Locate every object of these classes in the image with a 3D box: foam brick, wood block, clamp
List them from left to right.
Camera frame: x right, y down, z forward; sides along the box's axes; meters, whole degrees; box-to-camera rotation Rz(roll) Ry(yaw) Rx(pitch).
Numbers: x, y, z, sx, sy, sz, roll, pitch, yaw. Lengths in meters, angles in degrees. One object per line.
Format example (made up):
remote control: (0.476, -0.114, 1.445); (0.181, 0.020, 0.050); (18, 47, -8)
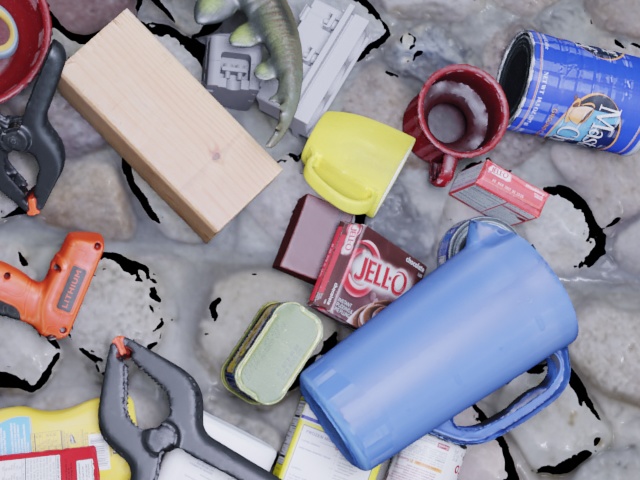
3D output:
clamp: (-0.268, -0.104, 0.967); (0.120, 0.039, 0.171); (-11, 126, 8)
wood block: (-0.144, -0.104, 1.013); (0.090, 0.090, 0.206); (-45, 93, -13)
clamp: (-0.127, 0.178, 0.948); (0.164, 0.036, 0.210); (-18, 76, -7)
foam brick: (-0.007, 0.001, 1.048); (0.053, 0.051, 0.078); (23, 81, -9)

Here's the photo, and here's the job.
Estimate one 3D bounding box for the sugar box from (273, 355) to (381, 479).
sugar box: (0.011, 0.209, 1.033); (0.093, 0.048, 0.176); (24, 76, -8)

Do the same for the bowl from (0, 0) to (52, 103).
bowl: (-0.333, -0.194, 1.002); (0.162, 0.055, 0.162); (1, 84, -11)

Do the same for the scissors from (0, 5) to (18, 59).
scissors: (-0.332, -0.241, 0.970); (0.096, 0.016, 0.202); (-8, 86, -14)

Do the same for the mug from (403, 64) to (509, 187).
mug: (0.130, -0.110, 1.070); (0.093, 0.081, 0.117); (10, 82, -10)

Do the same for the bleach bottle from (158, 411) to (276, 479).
bleach bottle: (-0.138, 0.287, 0.988); (0.102, 0.068, 0.251); (28, 82, -4)

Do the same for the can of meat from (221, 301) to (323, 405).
can of meat: (-0.045, 0.107, 1.012); (0.057, 0.084, 0.102); (35, 79, -7)

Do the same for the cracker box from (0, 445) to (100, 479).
cracker box: (-0.291, 0.261, 0.908); (0.213, 0.164, 0.072); (-4, 43, -12)

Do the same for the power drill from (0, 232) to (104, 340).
power drill: (-0.295, 0.000, 0.959); (0.187, 0.057, 0.184); (21, 95, -21)

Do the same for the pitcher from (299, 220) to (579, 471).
pitcher: (0.111, 0.112, 0.984); (0.242, 0.145, 0.149); (-34, 57, -11)

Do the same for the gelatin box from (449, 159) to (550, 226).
gelatin box: (0.178, -0.046, 1.069); (0.073, 0.089, 0.030); (28, 80, -7)

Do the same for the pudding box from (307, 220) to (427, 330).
pudding box: (0.047, 0.044, 1.032); (0.113, 0.039, 0.090); (32, 77, -47)

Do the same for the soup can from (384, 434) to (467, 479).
soup can: (0.095, 0.237, 1.034); (0.068, 0.068, 0.102); (22, 80, -8)

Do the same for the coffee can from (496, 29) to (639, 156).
coffee can: (0.261, -0.149, 1.089); (0.140, 0.103, 0.103); (11, 82, -9)

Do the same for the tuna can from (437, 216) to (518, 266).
tuna can: (0.165, 0.019, 1.088); (0.086, 0.034, 0.086); (1, 84, -11)

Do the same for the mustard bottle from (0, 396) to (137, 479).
mustard bottle: (-0.262, 0.199, 0.973); (0.191, 0.058, 0.096); (-5, 86, -12)
